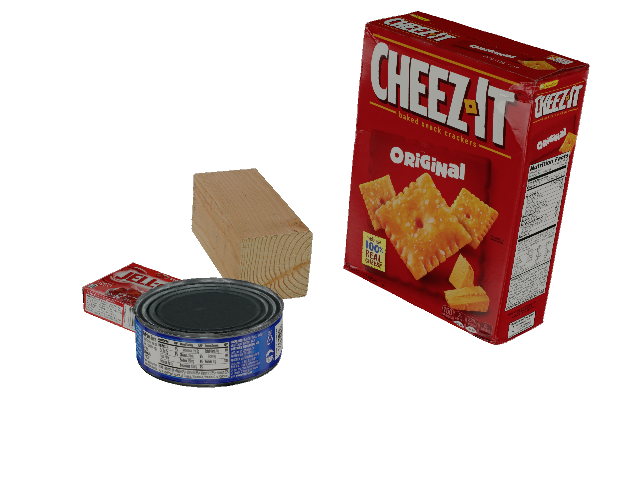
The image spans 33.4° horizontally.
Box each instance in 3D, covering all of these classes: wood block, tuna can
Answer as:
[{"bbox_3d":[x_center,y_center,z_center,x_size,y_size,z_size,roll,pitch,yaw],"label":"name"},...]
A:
[{"bbox_3d":[-0.091,-0.010,1.351,0.090,0.090,0.206,-6,27,-22],"label":"wood block"},{"bbox_3d":[-0.064,0.052,0.614,0.086,0.034,0.086,1,19,0],"label":"tuna can"}]

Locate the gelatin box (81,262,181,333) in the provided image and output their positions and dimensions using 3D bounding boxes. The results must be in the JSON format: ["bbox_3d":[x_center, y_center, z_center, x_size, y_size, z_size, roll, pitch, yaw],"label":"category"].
[{"bbox_3d":[-0.167,0.055,1.002,0.089,0.030,0.073,18,26,27],"label":"gelatin box"}]

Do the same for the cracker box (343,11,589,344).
[{"bbox_3d":[0.102,-0.049,0.816,0.071,0.214,0.164,-21,36,-40],"label":"cracker box"}]
